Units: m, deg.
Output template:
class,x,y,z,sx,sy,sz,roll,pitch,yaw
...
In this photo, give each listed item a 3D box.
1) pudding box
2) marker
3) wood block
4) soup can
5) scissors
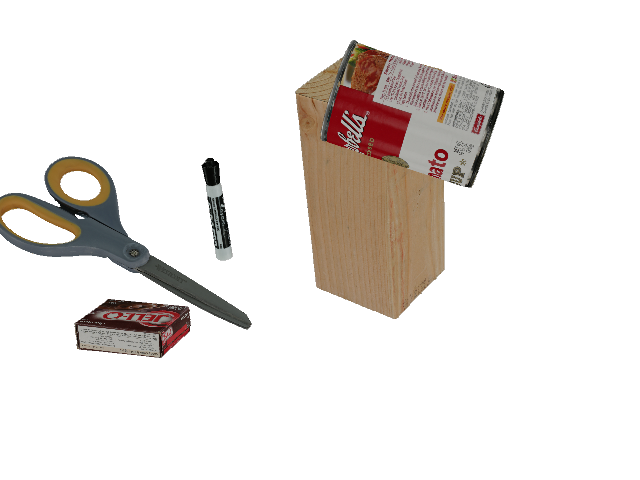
class,x,y,z,sx,sy,sz,roll,pitch,yaw
pudding box,-0.225,0.105,1.286,0.114,0.039,0.090,2,15,15
marker,-0.114,-0.034,1.177,0.020,0.121,0.020,-5,28,2
wood block,0.048,-0.048,0.922,0.091,0.206,0.090,21,45,31
soup can,0.059,-0.081,0.685,0.102,0.068,0.068,19,2,5
scissors,-0.129,-0.005,0.748,0.202,0.096,0.016,17,-37,6
